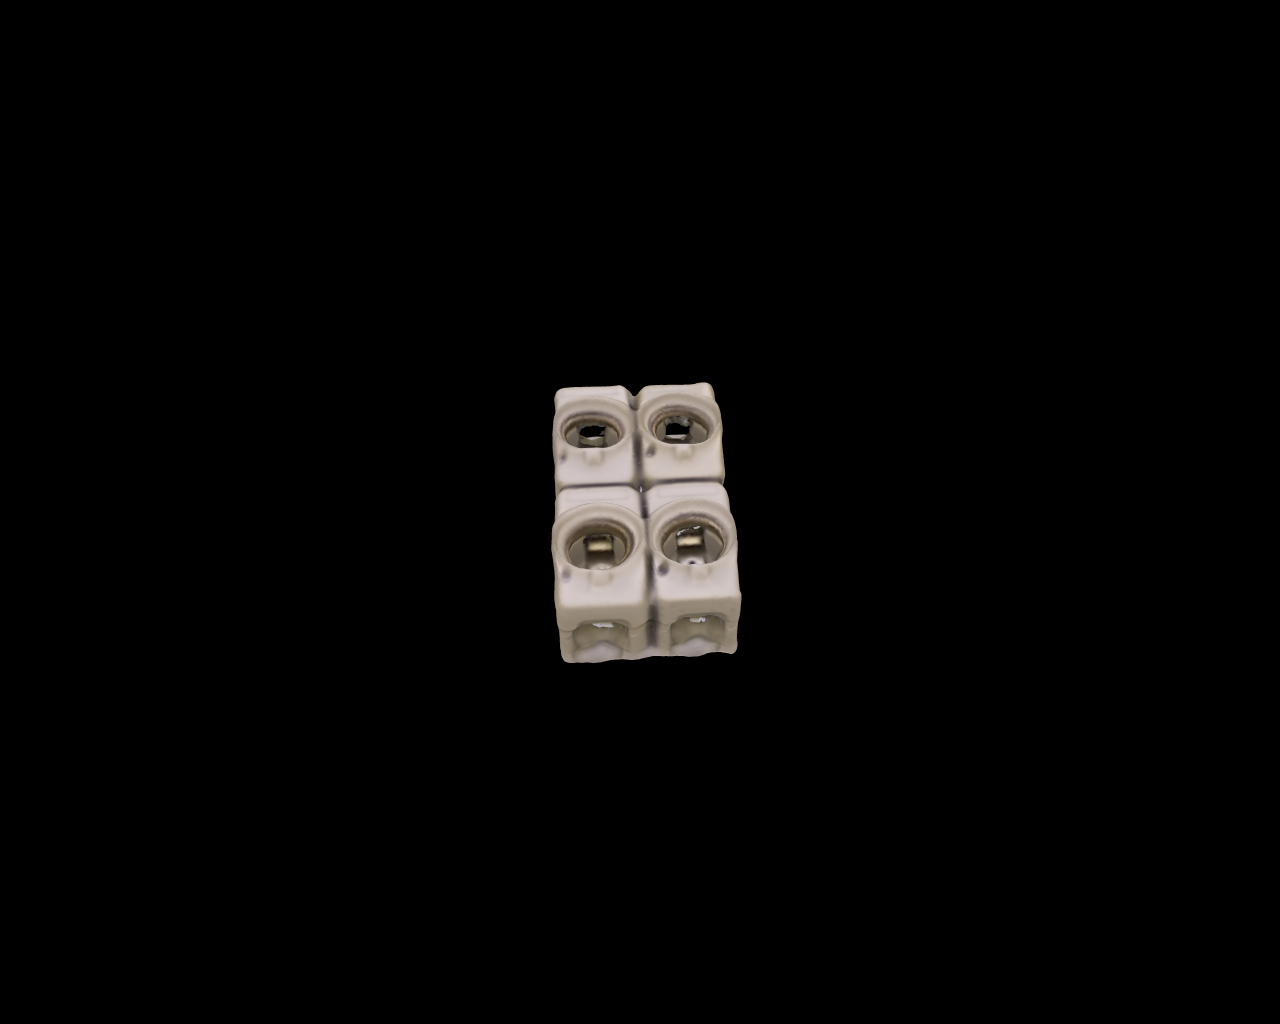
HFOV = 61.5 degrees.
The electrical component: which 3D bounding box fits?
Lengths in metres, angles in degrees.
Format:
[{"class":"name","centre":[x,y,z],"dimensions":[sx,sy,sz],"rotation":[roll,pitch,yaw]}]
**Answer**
[{"class":"electrical component","centre":[0.001,-0.003,0.650],"dimensions":[0.105,0.186,0.060],"rotation":[-2,-43,-2]}]
